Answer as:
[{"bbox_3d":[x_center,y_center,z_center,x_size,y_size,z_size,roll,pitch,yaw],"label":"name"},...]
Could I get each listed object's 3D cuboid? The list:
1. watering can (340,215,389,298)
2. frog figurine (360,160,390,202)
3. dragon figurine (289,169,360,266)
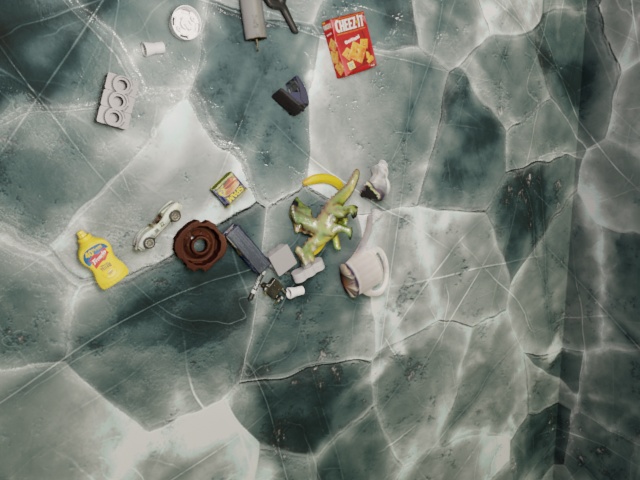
[{"bbox_3d":[0.174,0.088,2.087,0.226,0.104,0.343,-27,111,-26],"label":"watering can"},{"bbox_3d":[0.246,-0.239,2.089,0.162,0.123,0.134,-51,153,-26],"label":"frog figurine"},{"bbox_3d":[0.006,-0.098,1.946,0.242,0.121,0.414,13,78,-13],"label":"dragon figurine"}]
